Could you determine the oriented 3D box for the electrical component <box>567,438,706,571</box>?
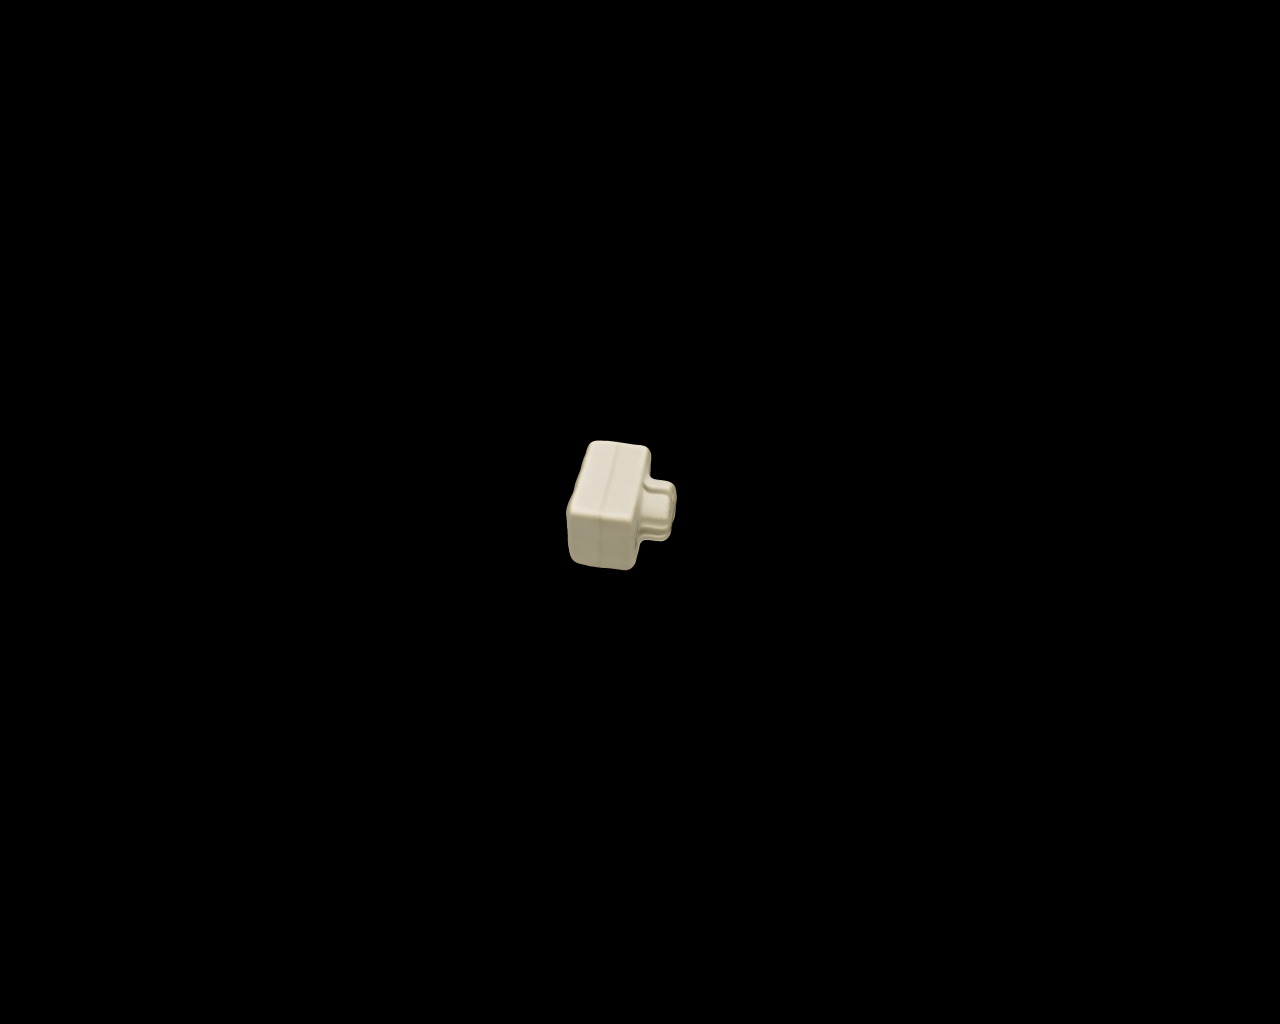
[{"bbox_3d":[0.001,-0.003,0.650,0.077,0.066,0.047,7,-43,7],"label":"electrical component"}]
